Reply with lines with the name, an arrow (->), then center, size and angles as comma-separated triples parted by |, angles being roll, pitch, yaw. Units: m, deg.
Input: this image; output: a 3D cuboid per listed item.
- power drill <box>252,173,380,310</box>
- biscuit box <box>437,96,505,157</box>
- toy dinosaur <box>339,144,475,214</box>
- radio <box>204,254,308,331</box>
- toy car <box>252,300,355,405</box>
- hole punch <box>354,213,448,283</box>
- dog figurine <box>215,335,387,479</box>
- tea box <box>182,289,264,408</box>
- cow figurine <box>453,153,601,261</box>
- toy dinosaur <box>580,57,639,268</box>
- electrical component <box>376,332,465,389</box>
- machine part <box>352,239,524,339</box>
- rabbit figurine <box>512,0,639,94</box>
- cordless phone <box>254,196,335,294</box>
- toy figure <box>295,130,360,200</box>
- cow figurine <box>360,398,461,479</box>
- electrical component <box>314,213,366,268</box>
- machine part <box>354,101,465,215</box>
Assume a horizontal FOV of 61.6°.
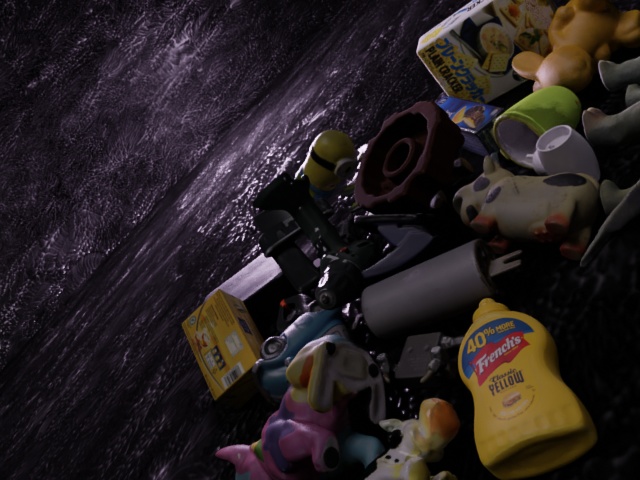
power drill -> -0.002, -0.002, 0.779 | 0.086, 0.207, 0.232 | -51, -15, 20
biscuit box -> 0.248, -0.194, 0.908 | 0.059, 0.062, 0.203 | -43, 25, 3
toy dinosaur -> 0.127, -0.121, 0.944 | 0.198, 0.105, 0.472 | -44, 20, 12
radio -> -0.130, 0.109, 1.026 | 0.229, 0.073, 0.131 | -35, 25, 17
toy car -> -0.003, 0.163, 0.726 | 0.103, 0.109, 0.162 | 24, 54, 40
hole punch -> 0.114, 0.012, 0.737 | 0.116, 0.142, 0.092 | -5, 78, 21
dog figurine -> -0.032, 0.223, 0.636 | 0.219, 0.108, 0.191 | -28, 53, 42
tea box -> -0.149, 0.175, 0.883 | 0.098, 0.068, 0.170 | -41, 49, 7
cow figurine -> 0.245, -0.047, 0.662 | 0.127, 0.085, 0.195 | -53, 28, -20
toy dinosaur -> 0.390, -0.137, 0.547 | 0.192, 0.131, 0.405 | -14, 45, 50
electrical component -> 0.116, 0.140, 0.622 | 0.102, 0.045, 0.078 | -14, 40, 49
machine part -> 0.138, 0.064, 0.667 | 0.243, 0.079, 0.079 | -29, 29, 35
rabbit figurine -> 0.364, -0.275, 0.785 | 0.162, 0.121, 0.173 | -17, 37, 54
cordless phone -> -0.021, 0.004, 0.912 | 0.146, 0.088, 0.184 | -33, 40, -8
toy figure -> 0.001, -0.127, 0.998 | 0.180, 0.089, 0.082 | -42, 25, 49
cow figurine -> 0.077, 0.233, 0.520 | 0.098, 0.068, 0.167 | -21, 33, 53
electrical component -> 0.023, 0.012, 0.964 | 0.119, 0.047, 0.075 | -28, 29, 31
machine part -> 0.124, -0.111, 0.775 | 0.179, 0.056, 0.179 | -40, 35, 35
